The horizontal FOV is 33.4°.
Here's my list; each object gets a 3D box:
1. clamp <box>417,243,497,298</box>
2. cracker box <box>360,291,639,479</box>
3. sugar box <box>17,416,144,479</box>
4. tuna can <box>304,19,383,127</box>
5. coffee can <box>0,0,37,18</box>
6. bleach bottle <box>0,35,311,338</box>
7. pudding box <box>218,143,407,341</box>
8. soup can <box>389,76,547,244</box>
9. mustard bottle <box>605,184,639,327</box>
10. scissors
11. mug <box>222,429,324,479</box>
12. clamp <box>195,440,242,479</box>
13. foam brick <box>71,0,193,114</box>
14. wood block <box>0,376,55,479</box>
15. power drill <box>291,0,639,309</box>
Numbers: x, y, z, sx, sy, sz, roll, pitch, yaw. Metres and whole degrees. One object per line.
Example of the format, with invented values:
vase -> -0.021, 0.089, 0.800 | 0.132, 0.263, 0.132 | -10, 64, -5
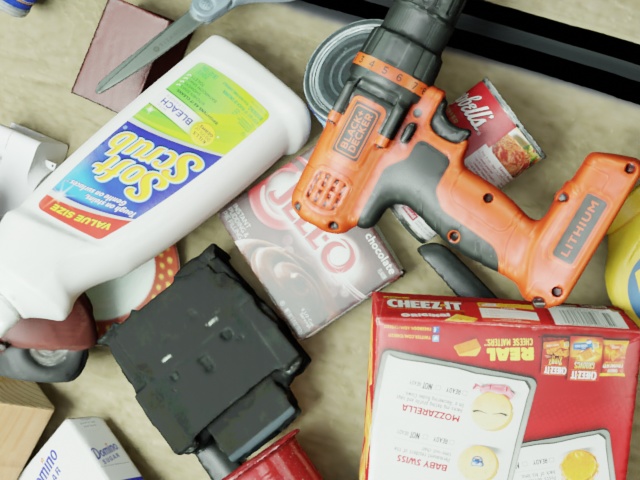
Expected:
clamp -> 0.125, 0.087, 0.739 | 0.171, 0.039, 0.120 | 25, 105, 9
cracker box -> 0.109, 0.145, 0.693 | 0.164, 0.072, 0.214 | 3, 104, 1
sugar box -> -0.152, 0.224, 0.778 | 0.093, 0.048, 0.176 | -48, 63, 19
tuna can -> 0.033, -0.108, 0.732 | 0.086, 0.033, 0.086 | -10, 63, 20
coffee can -> -0.207, -0.246, 0.762 | 0.140, 0.102, 0.103 | -45, 83, 11
bleach bottle -> -0.124, -0.026, 0.713 | 0.102, 0.068, 0.250 | 40, 69, 11
pudding box -> -0.005, 0.001, 0.763 | 0.090, 0.039, 0.113 | -34, 86, 11
soup can -> 0.092, -0.053, 0.723 | 0.102, 0.068, 0.068 | -37, 85, 12
mustard bottle -> 0.246, 0.032, 0.698 | 0.096, 0.058, 0.191 | -41, 84, 10
scissors -> -0.082, -0.179, 0.745 | 0.201, 0.016, 0.096 | -26, 73, -11
mug -> -0.038, 0.193, 0.726 | 0.117, 0.093, 0.081 | -39, 83, 34
clamp -> -0.049, 0.231, 0.787 | 0.210, 0.036, 0.164 | 24, 98, 13
foam brick -> -0.136, -0.131, 0.778 | 0.051, 0.053, 0.078 | 26, 98, 10
wood block -> -0.297, 0.183, 0.798 | 0.090, 0.090, 0.206 | 38, 102, 40
power drill -> 0.097, -0.058, 0.658 | 0.188, 0.057, 0.184 | 29, 99, 11
